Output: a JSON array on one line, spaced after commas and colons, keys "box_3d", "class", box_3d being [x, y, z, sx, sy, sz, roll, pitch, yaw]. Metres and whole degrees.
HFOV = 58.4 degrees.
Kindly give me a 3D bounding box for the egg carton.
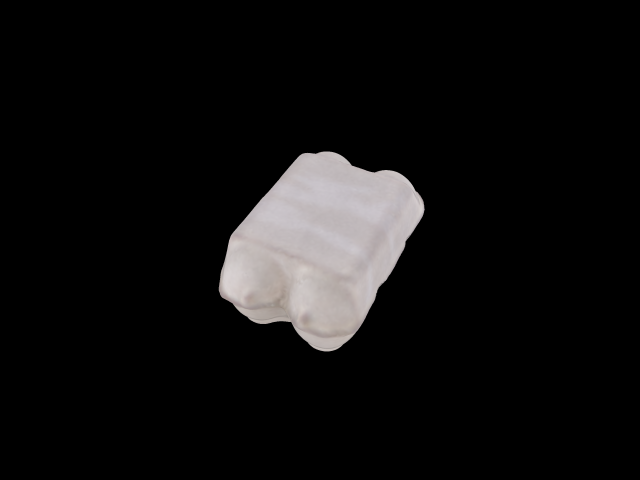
[{"box_3d": [0.004, 0.001, 0.400, 0.107, 0.069, 0.150, 20, 50, 18], "class": "egg carton"}]
